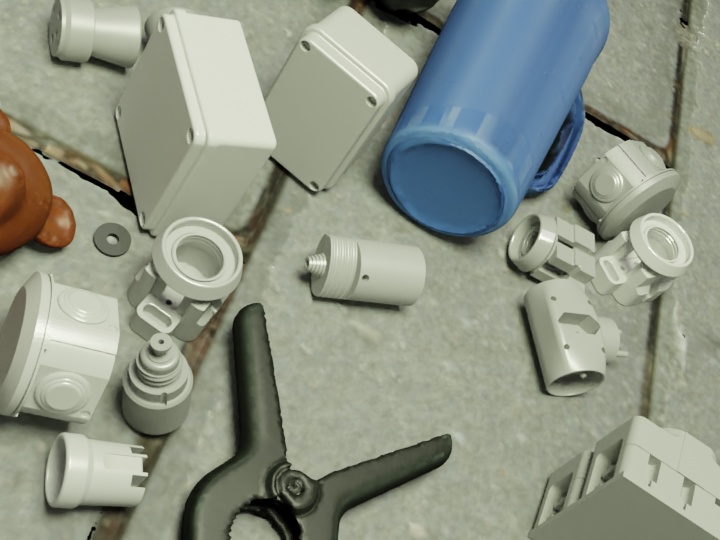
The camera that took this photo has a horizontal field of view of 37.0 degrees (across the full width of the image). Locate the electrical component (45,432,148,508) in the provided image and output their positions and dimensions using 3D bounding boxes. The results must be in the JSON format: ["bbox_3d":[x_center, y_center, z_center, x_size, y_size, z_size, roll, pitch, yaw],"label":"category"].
[{"bbox_3d":[-0.145,0.111,0.591,0.046,0.040,0.040,12,53,-30],"label":"electrical component"}]

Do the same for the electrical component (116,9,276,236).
[{"bbox_3d":[-0.111,-0.094,0.709,0.056,0.108,0.108,1,58,-33],"label":"electrical component"}]

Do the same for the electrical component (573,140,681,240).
[{"bbox_3d":[0.223,-0.067,0.898,0.080,0.080,0.051,-18,63,-37],"label":"electrical component"}]

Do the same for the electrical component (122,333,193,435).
[{"bbox_3d":[-0.116,0.063,0.619,0.040,0.078,0.040,7,52,-9],"label":"electrical component"}]

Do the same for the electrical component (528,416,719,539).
[{"bbox_3d":[0.222,0.181,0.704,0.186,0.105,0.060,34,48,-5],"label":"electrical component"}]

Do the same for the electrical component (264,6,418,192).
[{"bbox_3d":[-0.022,-0.121,0.775,0.078,0.113,0.057,40,45,2],"label":"electrical component"}]

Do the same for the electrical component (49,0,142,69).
[{"bbox_3d":[-0.187,-0.168,0.760,0.055,0.045,0.045,2,58,-28],"label":"electrical component"}]

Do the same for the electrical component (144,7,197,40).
[{"bbox_3d":[-0.133,-0.152,0.783,0.044,0.044,0.065,5,61,-27],"label":"electrical component"}]

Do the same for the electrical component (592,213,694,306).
[{"bbox_3d":[0.234,-0.010,0.878,0.078,0.057,0.058,-9,63,-34],"label":"electrical component"}]

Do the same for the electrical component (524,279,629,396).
[{"bbox_3d":[0.167,0.052,0.806,0.079,0.043,0.077,7,55,-25],"label":"electrical component"}]

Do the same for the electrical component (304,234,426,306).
[{"bbox_3d":[0.000,0.000,0.748,0.081,0.043,0.043,7,55,-25],"label":"electrical component"}]

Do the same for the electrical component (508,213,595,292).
[{"bbox_3d":[0.151,-0.014,0.843,0.055,0.048,0.066,26,49,-21],"label":"electrical component"}]

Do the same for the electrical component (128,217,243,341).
[{"bbox_3d":[-0.107,0.003,0.676,0.058,0.057,0.078,36,48,-2],"label":"electrical component"}]

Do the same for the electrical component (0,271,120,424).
[{"bbox_3d":[-0.170,0.045,0.597,0.051,0.080,0.080,17,51,-26],"label":"electrical component"}]
